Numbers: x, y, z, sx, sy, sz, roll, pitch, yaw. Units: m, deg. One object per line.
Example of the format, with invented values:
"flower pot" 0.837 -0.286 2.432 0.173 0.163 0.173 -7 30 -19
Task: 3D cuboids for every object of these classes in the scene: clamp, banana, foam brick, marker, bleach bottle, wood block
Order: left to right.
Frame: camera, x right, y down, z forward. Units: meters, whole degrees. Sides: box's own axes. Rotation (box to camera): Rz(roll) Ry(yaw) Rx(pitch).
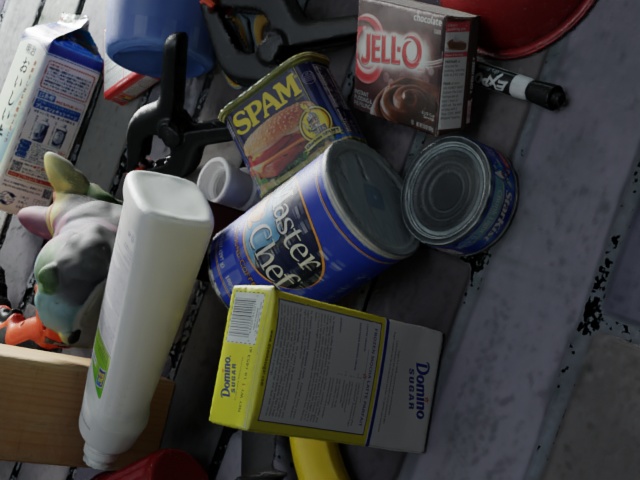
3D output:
"wood block" -0.245 0.149 0.954 0.090 0.205 0.091 8 83 46
"bleach bottle" -0.155 0.076 0.887 0.103 0.068 0.251 -122 47 -59
"clamp" -0.126 -0.103 1.020 0.120 0.039 0.172 43 132 6
"foam brick" -0.088 0.005 0.935 0.053 0.078 0.051 -34 56 36
"clamp" -0.025 -0.171 0.936 0.210 0.036 0.165 47 109 28
"banana" 0.011 0.166 0.816 0.070 0.037 0.198 -36 53 11
"marker" 0.133 -0.119 0.793 0.121 0.020 0.020 29 98 46

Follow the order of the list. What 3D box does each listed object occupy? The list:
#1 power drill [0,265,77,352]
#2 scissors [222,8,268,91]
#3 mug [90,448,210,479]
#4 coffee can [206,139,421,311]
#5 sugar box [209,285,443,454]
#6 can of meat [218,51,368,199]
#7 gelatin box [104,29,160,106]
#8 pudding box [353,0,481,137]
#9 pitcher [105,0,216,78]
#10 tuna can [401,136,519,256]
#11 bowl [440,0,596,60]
"power drill" -0.327 0.079 1.170 0.188 0.057 0.184 -31 60 38
"scissors" -0.064 -0.240 0.991 0.096 0.016 0.202 6 101 36
"mug" -0.149 0.232 0.903 0.082 0.117 0.093 -31 90 29
"coffee can" -0.005 0.001 0.834 0.141 0.102 0.103 -35 54 33
"sugar box" 0.009 0.092 0.736 0.048 0.175 0.093 3 79 44
"can of meat" -0.021 -0.090 0.874 0.102 0.057 0.084 -33 74 25
"gelatin box" -0.201 -0.200 1.149 0.073 0.030 0.089 -24 60 40
"pudding box" 0.071 -0.136 0.819 0.114 0.039 0.090 27 122 50
"pitcher" -0.149 -0.288 1.067 0.145 0.149 0.243 0 80 28
"tuna can" 0.101 -0.033 0.787 0.086 0.033 0.086 -16 66 41
"bowl" 0.139 -0.219 0.794 0.162 0.055 0.162 -17 65 41
